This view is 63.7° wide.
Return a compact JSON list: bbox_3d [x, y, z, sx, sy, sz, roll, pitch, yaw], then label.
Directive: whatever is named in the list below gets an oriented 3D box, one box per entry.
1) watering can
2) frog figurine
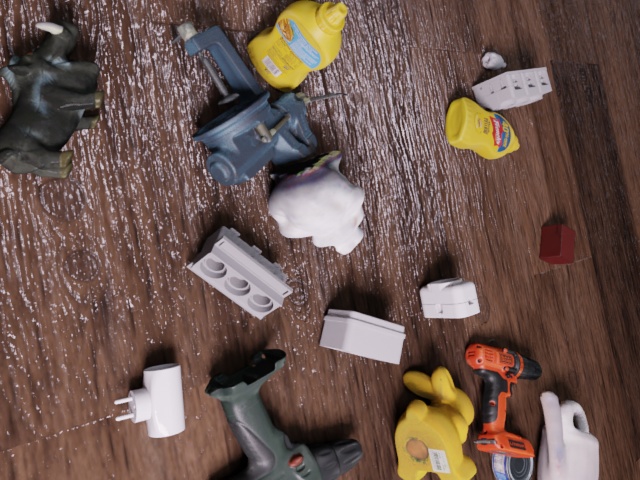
[{"bbox_3d":[0.459,0.413,0.974,0.343,0.104,0.228,36,61,-45],"label":"watering can"},{"bbox_3d":[0.002,-0.038,0.763,0.137,0.124,0.157,-24,107,-2],"label":"frog figurine"}]
